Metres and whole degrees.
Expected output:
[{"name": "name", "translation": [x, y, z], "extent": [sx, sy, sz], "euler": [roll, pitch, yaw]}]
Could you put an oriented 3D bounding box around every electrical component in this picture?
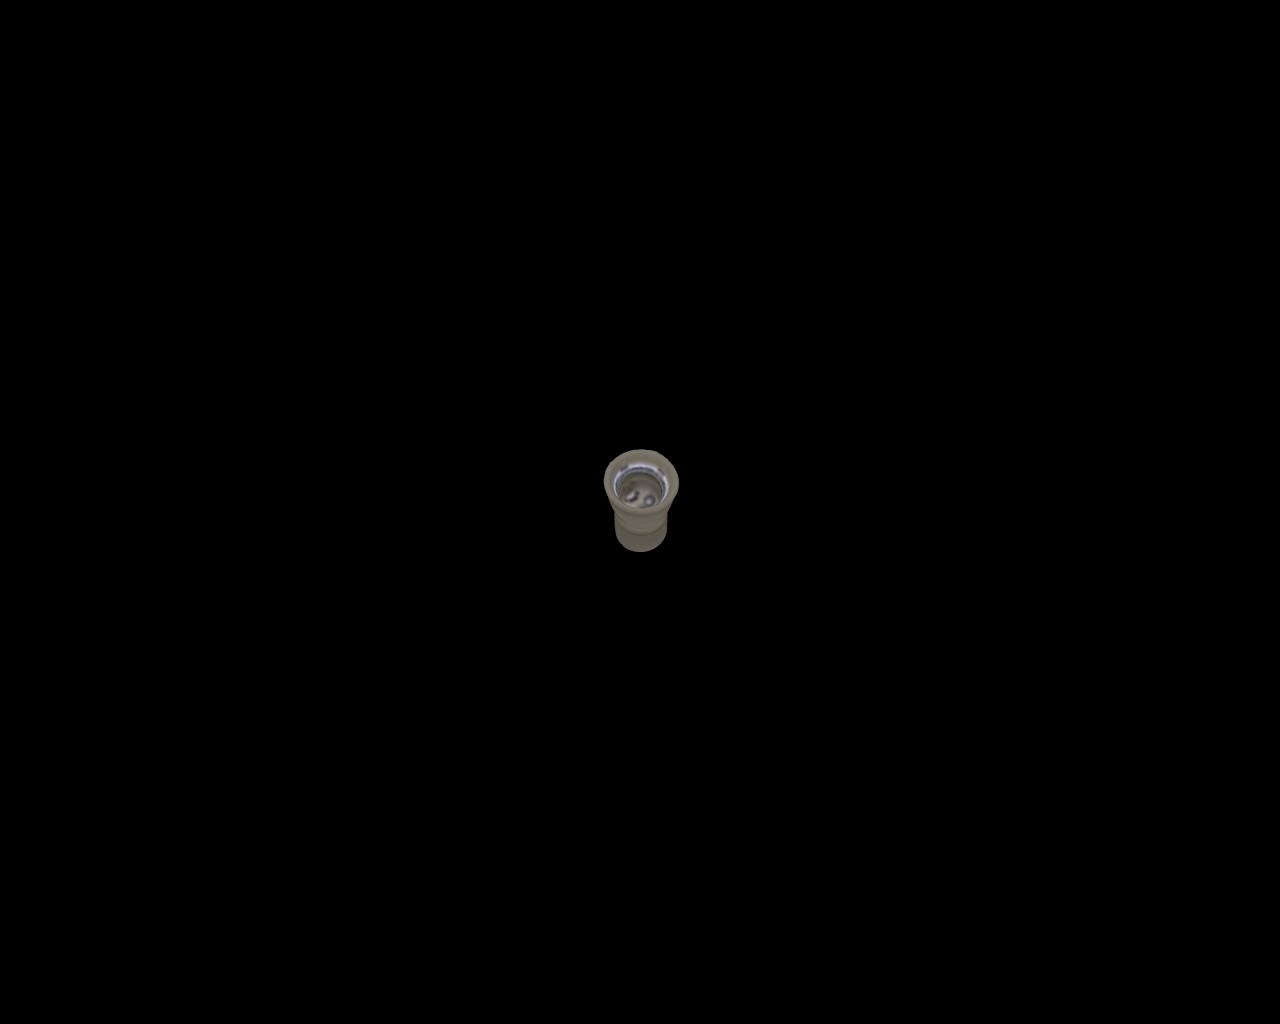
[{"name": "electrical component", "translation": [0.001, -0.003, 0.650], "extent": [0.044, 0.044, 0.065], "euler": [0, -31, 0]}]
